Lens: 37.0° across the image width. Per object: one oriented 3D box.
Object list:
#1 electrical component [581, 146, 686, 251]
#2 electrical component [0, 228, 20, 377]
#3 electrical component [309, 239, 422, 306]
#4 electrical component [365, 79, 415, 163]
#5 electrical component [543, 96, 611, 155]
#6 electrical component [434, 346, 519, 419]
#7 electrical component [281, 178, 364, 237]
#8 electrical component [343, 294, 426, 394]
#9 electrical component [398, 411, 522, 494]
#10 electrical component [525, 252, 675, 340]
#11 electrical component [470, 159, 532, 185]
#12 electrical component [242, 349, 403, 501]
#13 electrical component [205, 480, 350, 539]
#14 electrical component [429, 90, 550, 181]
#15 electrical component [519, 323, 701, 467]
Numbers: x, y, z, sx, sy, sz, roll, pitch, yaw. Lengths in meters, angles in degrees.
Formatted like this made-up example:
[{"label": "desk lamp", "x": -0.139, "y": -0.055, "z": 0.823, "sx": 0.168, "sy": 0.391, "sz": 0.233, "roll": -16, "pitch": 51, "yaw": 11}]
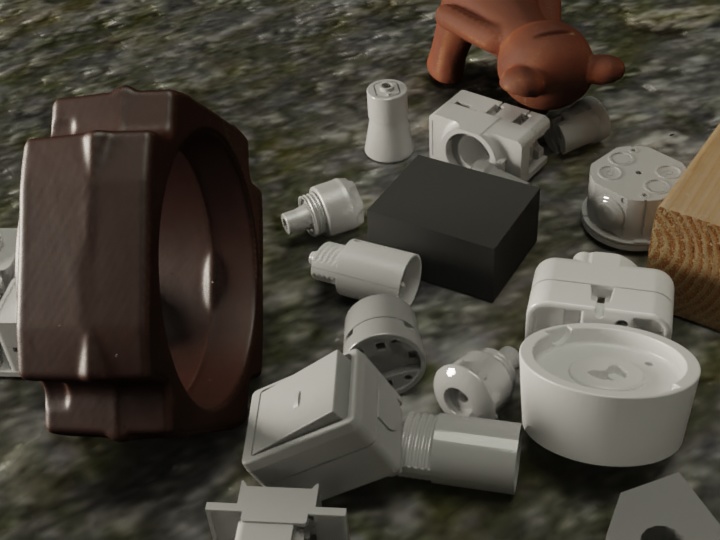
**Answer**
[{"label": "electrical component", "x": 0.215, "y": -0.055, "z": 0.837, "sx": 0.080, "sy": 0.051, "sz": 0.080, "roll": -2, "pitch": 40, "yaw": 2}, {"label": "electrical component", "x": -0.247, "y": 0.018, "z": 0.778, "sx": 0.186, "sy": 0.060, "sz": 0.105, "roll": 0, "pitch": 40, "yaw": 8}, {"label": "electrical component", "x": 0.000, "y": 0.000, "z": 0.796, "sx": 0.081, "sy": 0.043, "sz": 0.043, "roll": 14, "pitch": 43, "yaw": 21}, {"label": "electrical component", "x": 0.025, "y": -0.132, "z": 0.934, "sx": 0.044, "sy": 0.065, "sz": 0.044, "roll": -2, "pitch": 40, "yaw": 2}, {"label": "electrical component", "x": 0.187, "y": -0.124, "z": 0.932, "sx": 0.046, "sy": 0.040, "sz": 0.040, "roll": -25, "pitch": 44, "yaw": -16}, {"label": "electrical component", "x": 0.082, "y": 0.071, "z": 0.704, "sx": 0.048, "sy": 0.048, "sz": 0.062, "roll": 27, "pitch": 42, "yaw": 32}, {"label": "electrical component", "x": -0.031, "y": -0.046, "z": 0.854, "sx": 0.062, "sy": 0.043, "sz": 0.043, "roll": -20, "pitch": 42, "yaw": -16}, {"label": "electrical component", "x": 0.015, "y": 0.050, "z": 0.727, "sx": 0.055, "sy": 0.055, "sz": 0.047, "roll": -4, "pitch": 36, "yaw": 0}, {"label": "electrical component", "x": 0.056, "y": 0.110, "z": 0.659, "sx": 0.081, "sy": 0.043, "sz": 0.043, "roll": 6, "pitch": 41, "yaw": 12}, {"label": "electrical component", "x": 0.165, "y": 0.027, "z": 0.740, "sx": 0.095, "sy": 0.053, "sz": 0.059, "roll": 7, "pitch": 41, "yaw": 13}, {"label": "electrical component", "x": 0.110, "y": -0.063, "z": 0.865, "sx": 0.046, "sy": 0.040, "sz": 0.040, "roll": 26, "pitch": 48, "yaw": 24}, {"label": "electrical component", "x": -0.029, "y": 0.097, "z": 0.649, "sx": 0.096, "sy": 0.061, "sz": 0.061, "roll": -25, "pitch": 34, "yaw": 22}, {"label": "electrical component", "x": -0.048, "y": 0.158, "z": 0.611, "sx": 0.081, "sy": 0.042, "sz": 0.063, "roll": 1, "pitch": 42, "yaw": 7}, {"label": "electrical component", "x": 0.106, "y": -0.108, "z": 0.910, "sx": 0.089, "sy": 0.050, "sz": 0.056, "roll": 23, "pitch": 47, "yaw": 29}, {"label": "electrical component", "x": 0.151, "y": 0.081, "z": 0.664, "sx": 0.108, "sy": 0.060, "sz": 0.108, "roll": 1, "pitch": 20, "yaw": 0}]
